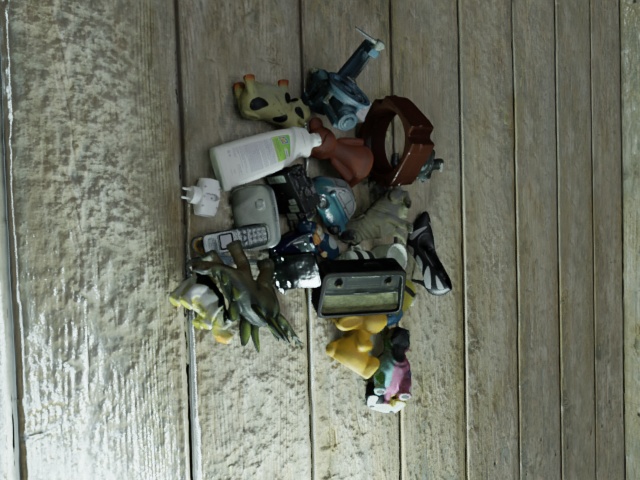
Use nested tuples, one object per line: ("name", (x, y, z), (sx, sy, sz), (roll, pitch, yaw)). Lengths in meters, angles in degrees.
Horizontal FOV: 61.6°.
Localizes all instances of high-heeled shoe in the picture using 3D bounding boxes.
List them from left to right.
("high-heeled shoe", (0.334, 0.037, 1.575), (0.086, 0.145, 0.248), (10, 85, -41))

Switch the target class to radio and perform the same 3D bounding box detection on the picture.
("radio", (0.099, 0.118, 1.350), (0.230, 0.073, 0.131), (-2, 116, -18))

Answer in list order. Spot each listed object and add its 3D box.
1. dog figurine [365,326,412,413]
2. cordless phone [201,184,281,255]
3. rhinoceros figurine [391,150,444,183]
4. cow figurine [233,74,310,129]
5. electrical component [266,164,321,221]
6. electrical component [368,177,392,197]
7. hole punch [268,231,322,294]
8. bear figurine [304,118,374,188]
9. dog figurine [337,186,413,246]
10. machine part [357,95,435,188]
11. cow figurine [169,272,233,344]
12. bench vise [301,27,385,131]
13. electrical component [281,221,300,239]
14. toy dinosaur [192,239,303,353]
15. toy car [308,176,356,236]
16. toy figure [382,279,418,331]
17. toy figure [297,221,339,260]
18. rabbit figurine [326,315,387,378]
("dog figurine", (0.196, 0.345, 1.489), (0.108, 0.191, 0.219), (13, 51, -3))
("cordless phone", (-0.183, -0.042, 1.181), (0.184, 0.089, 0.146), (-13, 99, -35))
("rhinoceros figurine", (0.295, -0.223, 1.587), (0.190, 0.073, 0.112), (-18, 101, -39))
("cow figurine", (-0.101, -0.303, 1.246), (0.195, 0.086, 0.127), (-3, 86, -43))
("electrical component", (-0.063, -0.108, 1.258), (0.058, 0.115, 0.134), (-35, 114, -30))
("electrical component", (0.169, -0.143, 1.503), (0.102, 0.045, 0.078), (64, 26, -24))
("hole punch", (-0.059, 0.049, 1.267), (0.092, 0.116, 0.142), (-90, 172, -49))
("bear figurine", (0.031, -0.215, 1.357), (0.196, 0.132, 0.120), (19, 77, -20))
("dog figurine", (0.139, -0.069, 1.427), (0.191, 0.121, 0.172), (3, 53, -4))
("machine part", (0.192, -0.254, 1.395), (0.087, 0.202, 0.200), (-4, 137, -32))
("cow figurine", (-0.233, 0.144, 1.149), (0.167, 0.068, 0.098), (54, 54, -30))
("bench vise", (0.062, -0.383, 1.277), (0.129, 0.240, 0.224), (21, 35, -32))
("electrical component", (-0.070, 0.000, 1.313), (0.063, 0.021, 0.094), (-28, 109, -36))
("toy dinosaur", (-0.137, 0.137, 1.153), (0.470, 0.105, 0.198), (43, 27, -61))
("toy car", (0.037, -0.096, 1.330), (0.103, 0.109, 0.161), (-28, 117, 5))
("toy figure", (0.206, 0.180, 1.511), (0.180, 0.082, 0.089), (-36, 115, -32))
("toy figure", (-0.004, -0.005, 1.335), (0.058, 0.064, 0.154), (-39, 135, 3))
("rabbit figurine", (0.098, 0.244, 1.397), (0.162, 0.122, 0.173), (38, 86, -10))
